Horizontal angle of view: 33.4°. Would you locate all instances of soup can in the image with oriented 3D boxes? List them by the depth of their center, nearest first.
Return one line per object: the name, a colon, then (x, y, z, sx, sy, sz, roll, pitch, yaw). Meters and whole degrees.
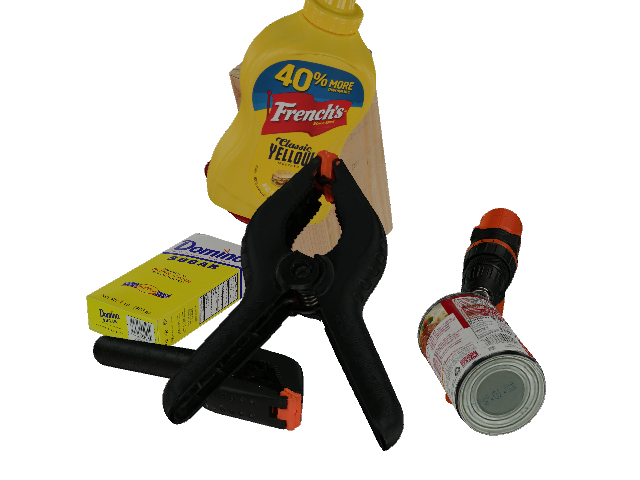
soup can: (0.117, 0.089, 0.786, 0.068, 0.068, 0.102, 0, 21, -11)

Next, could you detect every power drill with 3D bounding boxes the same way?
power drill: (0.169, 0.078, 1.099, 0.057, 0.188, 0.184, 12, 27, 13)

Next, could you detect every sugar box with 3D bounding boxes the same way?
sugar box: (-0.145, 0.050, 1.093, 0.093, 0.048, 0.175, 17, 33, 27)

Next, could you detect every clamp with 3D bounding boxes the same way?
clamp: (0.001, 0.031, 0.557, 0.120, 0.171, 0.039, 16, -27, 10)
clamp: (-0.072, 0.105, 0.907, 0.164, 0.036, 0.210, -13, 22, -40)

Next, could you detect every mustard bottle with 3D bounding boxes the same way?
mustard bottle: (-0.013, -0.102, 0.763, 0.096, 0.192, 0.058, 12, 34, -15)

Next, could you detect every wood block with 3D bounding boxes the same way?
wood block: (-0.003, -0.077, 0.963, 0.091, 0.206, 0.090, 27, 55, 33)

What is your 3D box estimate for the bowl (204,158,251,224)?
bowl: (-0.061, -0.058, 1.293, 0.162, 0.055, 0.162, 4, 26, -2)
